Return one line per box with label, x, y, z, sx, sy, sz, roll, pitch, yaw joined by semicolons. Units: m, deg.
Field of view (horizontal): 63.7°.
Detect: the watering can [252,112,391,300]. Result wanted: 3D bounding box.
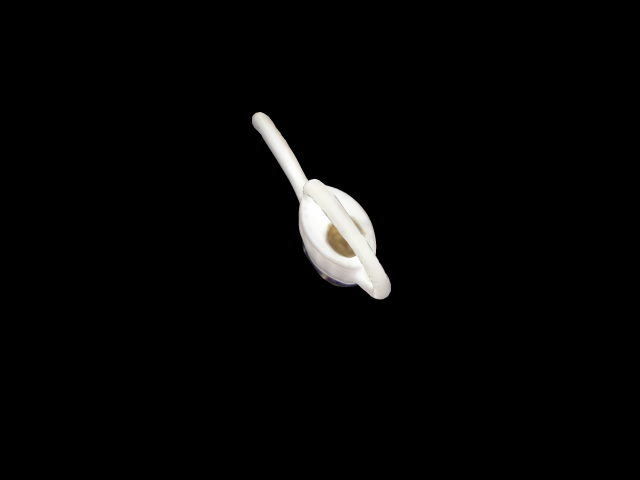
watering can;0.003;-0.043;0.850;0.104;0.351;0.221;-33;-15;-10
